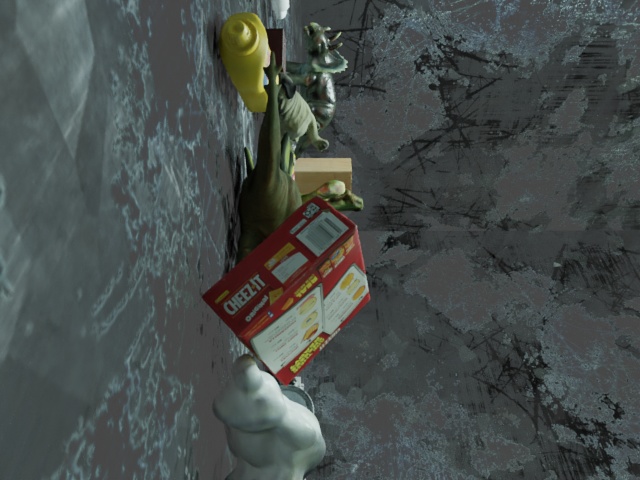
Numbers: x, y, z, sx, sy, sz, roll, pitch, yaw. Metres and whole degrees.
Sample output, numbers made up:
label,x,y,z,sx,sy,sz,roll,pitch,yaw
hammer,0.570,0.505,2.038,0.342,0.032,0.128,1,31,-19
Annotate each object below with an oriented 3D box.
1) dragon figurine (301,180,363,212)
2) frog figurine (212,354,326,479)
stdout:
label,x,y,z,sx,sy,sz,roll,pitch,yaw
dragon figurine,0.004,-0.074,1.469,0.404,0.243,0.124,82,3,-73
frog figurine,-0.063,0.201,0.591,0.137,0.123,0.159,-3,-83,58
